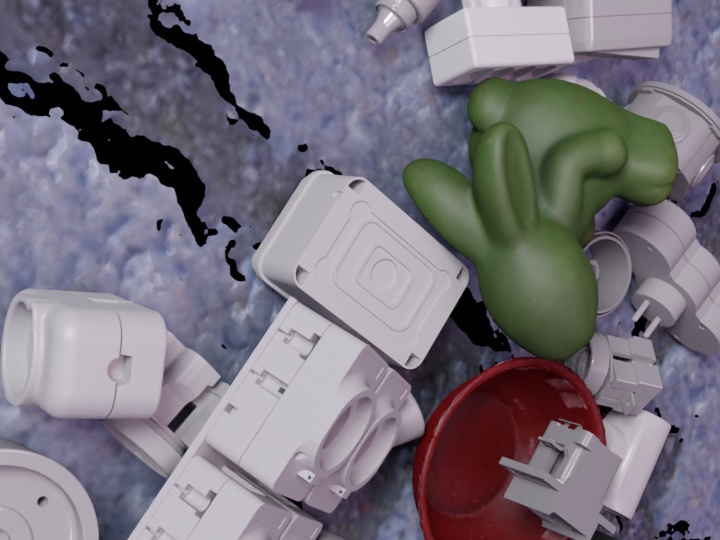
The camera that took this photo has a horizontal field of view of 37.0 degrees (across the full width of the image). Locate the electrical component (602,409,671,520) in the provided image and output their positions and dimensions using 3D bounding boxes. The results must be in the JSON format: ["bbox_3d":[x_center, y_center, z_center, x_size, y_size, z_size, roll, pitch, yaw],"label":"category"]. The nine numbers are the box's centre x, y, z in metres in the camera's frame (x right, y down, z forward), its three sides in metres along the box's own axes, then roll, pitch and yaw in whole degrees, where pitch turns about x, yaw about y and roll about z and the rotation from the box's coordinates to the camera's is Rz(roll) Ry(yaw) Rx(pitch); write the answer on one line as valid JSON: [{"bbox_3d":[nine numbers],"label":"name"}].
[{"bbox_3d":[0.186,0.135,0.801,0.079,0.044,0.077,32,79,-31],"label":"electrical component"}]

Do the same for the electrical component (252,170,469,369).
[{"bbox_3d":[0.000,0.000,0.656,0.113,0.057,0.078,39,76,-30],"label":"electrical component"}]

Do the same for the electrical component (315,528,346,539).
[{"bbox_3d":[-0.029,0.188,0.670,0.055,0.047,0.055,-5,99,-32],"label":"electrical component"}]

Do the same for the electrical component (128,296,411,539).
[{"bbox_3d":[-0.050,0.122,0.600,0.186,0.060,0.105,-57,156,-7],"label":"electrical component"}]

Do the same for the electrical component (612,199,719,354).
[{"bbox_3d":[0.230,0.017,0.808,0.073,0.052,0.138,-49,119,-17],"label":"electrical component"}]

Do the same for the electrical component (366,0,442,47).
[{"bbox_3d":[0.026,-0.164,0.663,0.035,0.035,0.061,45,75,-29],"label":"electrical component"}]

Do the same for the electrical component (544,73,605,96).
[{"bbox_3d":[0.151,-0.111,0.746,0.062,0.048,0.048,-4,99,-39],"label":"electrical component"}]

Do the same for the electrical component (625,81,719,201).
[{"bbox_3d":[0.218,-0.092,0.770,0.080,0.080,0.051,45,79,-29],"label":"electrical component"}]

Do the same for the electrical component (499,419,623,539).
[{"bbox_3d":[0.136,0.136,0.704,0.081,0.042,0.063,40,74,-31],"label":"electrical component"}]

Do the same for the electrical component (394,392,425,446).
[{"bbox_3d":[0.002,0.101,0.682,0.065,0.044,0.044,-27,110,-22],"label":"electrical component"}]

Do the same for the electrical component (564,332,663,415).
[{"bbox_3d":[0.183,0.073,0.783,0.055,0.048,0.066,14,46,-16],"label":"electrical component"}]

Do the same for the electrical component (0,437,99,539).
[{"bbox_3d":[-0.195,0.136,0.548,0.108,0.060,0.108,-5,100,-32],"label":"electrical component"}]

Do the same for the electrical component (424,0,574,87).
[{"bbox_3d":[0.087,-0.163,0.696,0.083,0.047,0.075,-9,88,-31],"label":"electrical component"}]

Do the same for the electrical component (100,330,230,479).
[{"bbox_3d":[-0.106,0.078,0.599,0.057,0.058,0.078,-50,119,-20],"label":"electrical component"}]

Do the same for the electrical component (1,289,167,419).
[{"bbox_3d":[-0.145,0.041,0.546,0.059,0.095,0.053,5,94,-33],"label":"electrical component"}]

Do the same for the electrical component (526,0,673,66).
[{"bbox_3d":[0.169,-0.173,0.737,0.096,0.062,0.061,-11,102,-31],"label":"electrical component"}]
